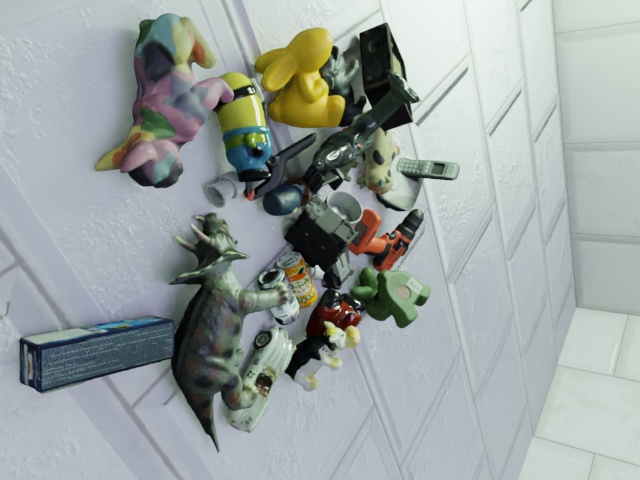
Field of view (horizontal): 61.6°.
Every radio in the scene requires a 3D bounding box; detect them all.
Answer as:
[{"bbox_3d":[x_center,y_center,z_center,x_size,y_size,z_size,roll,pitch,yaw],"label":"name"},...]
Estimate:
[{"bbox_3d":[0.144,-0.362,1.179,0.131,0.073,0.230,53,28,-45],"label":"radio"}]

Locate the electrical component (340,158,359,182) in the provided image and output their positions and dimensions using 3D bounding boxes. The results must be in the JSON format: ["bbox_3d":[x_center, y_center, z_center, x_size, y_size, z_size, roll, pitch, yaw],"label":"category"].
[{"bbox_3d":[0.044,-0.173,1.170,0.102,0.045,0.078,10,114,-51],"label":"electrical component"}]

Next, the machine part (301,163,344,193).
[{"bbox_3d":[0.008,-0.132,1.064,0.084,0.039,0.139,64,26,-5],"label":"machine part"}]

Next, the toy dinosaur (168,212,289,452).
[{"bbox_3d":[-0.175,0.159,0.862,0.192,0.131,0.404,14,87,-41],"label":"toy dinosaur"}]

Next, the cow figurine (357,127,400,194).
[{"bbox_3d":[0.134,-0.197,1.251,0.127,0.086,0.194,-46,132,-48],"label":"cow figurine"}]

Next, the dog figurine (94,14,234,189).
[{"bbox_3d":[-0.232,-0.182,0.747,0.219,0.109,0.191,-55,135,-30],"label":"dog figurine"}]

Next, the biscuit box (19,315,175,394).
[{"bbox_3d":[-0.296,0.150,0.737,0.202,0.059,0.062,-3,96,-52],"label":"biscuit box"}]

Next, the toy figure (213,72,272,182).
[{"bbox_3d":[-0.127,-0.185,0.882,0.089,0.082,0.180,-6,87,-57],"label":"toy figure"}]

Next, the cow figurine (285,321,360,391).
[{"bbox_3d":[-0.002,0.219,1.077,0.167,0.068,0.098,-45,114,10],"label":"cow figurine"}]

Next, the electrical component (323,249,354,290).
[{"bbox_3d":[0.027,0.040,1.168,0.075,0.048,0.119,-42,128,-43],"label":"electrical component"}]

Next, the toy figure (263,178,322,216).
[{"bbox_3d":[-0.052,-0.090,1.037,0.154,0.058,0.064,-34,126,-54],"label":"toy figure"}]

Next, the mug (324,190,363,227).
[{"bbox_3d":[0.032,-0.047,1.117,0.081,0.107,0.109,38,45,-1],"label":"mug"}]

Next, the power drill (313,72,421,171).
[{"bbox_3d":[0.092,-0.218,1.025,0.086,0.207,0.232,43,25,3],"label":"power drill"}]

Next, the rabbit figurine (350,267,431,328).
[{"bbox_3d":[0.150,0.145,1.276,0.159,0.170,0.121,33,58,-4],"label":"rabbit figurine"}]

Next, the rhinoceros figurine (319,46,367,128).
[{"bbox_3d":[0.025,-0.325,1.107,0.112,0.073,0.190,-47,132,-26],"label":"rhinoceros figurine"}]

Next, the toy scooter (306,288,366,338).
[{"bbox_3d":[0.026,0.176,1.158,0.135,0.075,0.183,-61,152,1],"label":"toy scooter"}]

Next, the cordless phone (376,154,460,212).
[{"bbox_3d":[0.244,-0.136,1.322,0.088,0.184,0.146,51,55,-49],"label":"cordless phone"}]

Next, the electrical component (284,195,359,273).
[{"bbox_3d":[-0.002,-0.003,1.050,0.058,0.115,0.134,-44,171,-40],"label":"electrical component"}]

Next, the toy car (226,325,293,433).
[{"bbox_3d":[-0.110,0.254,1.002,0.073,0.056,0.202,54,53,-41],"label":"toy car"}]

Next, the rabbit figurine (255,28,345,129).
[{"bbox_3d":[-0.034,-0.299,0.970,0.162,0.122,0.173,0,134,-18],"label":"rabbit figurine"}]
